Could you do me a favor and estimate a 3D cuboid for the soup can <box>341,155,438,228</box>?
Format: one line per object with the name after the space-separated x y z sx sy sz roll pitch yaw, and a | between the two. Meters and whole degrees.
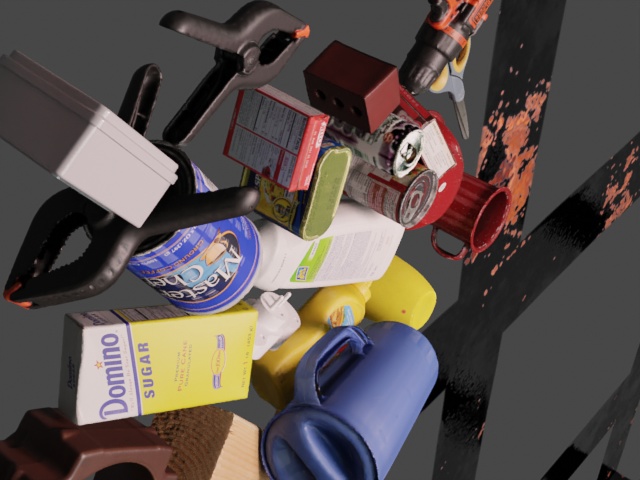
0.066 -0.064 1.145 0.068 0.102 0.068 -38 144 -35 | soup can

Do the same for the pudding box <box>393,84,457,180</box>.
0.097 -0.122 1.149 0.039 0.090 0.113 -40 150 2 | pudding box

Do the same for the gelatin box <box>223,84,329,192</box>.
-0.040 -0.094 0.962 0.030 0.089 0.073 -14 127 -52 | gelatin box

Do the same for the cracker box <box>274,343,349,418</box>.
0.024 0.222 1.371 0.213 0.072 0.164 -18 131 -52 | cracker box

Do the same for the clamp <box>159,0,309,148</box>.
-0.074 -0.163 0.899 0.171 0.039 0.120 -43 152 -34 | clamp

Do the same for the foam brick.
0.032 -0.149 1.040 0.051 0.078 0.053 -48 149 -24 | foam brick

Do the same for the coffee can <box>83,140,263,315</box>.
-0.121 -0.007 0.898 0.103 0.103 0.140 -56 151 -9 | coffee can

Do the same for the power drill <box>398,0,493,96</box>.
0.115 -0.254 1.104 0.184 0.057 0.187 -58 153 1 | power drill

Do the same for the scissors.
0.152 -0.171 1.277 0.096 0.016 0.202 -41 146 -28 | scissors

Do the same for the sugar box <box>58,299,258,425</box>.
-0.143 0.107 0.961 0.175 0.048 0.093 -6 110 -38 | sugar box

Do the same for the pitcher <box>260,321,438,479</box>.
0.043 0.176 1.176 0.149 0.145 0.242 -58 172 33 | pitcher

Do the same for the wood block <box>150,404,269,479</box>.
-0.102 0.240 1.150 0.091 0.090 0.206 -69 153 -14 | wood block

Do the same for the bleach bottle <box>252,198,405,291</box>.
-0.007 0.001 1.132 0.250 0.068 0.103 -3 118 -55 | bleach bottle

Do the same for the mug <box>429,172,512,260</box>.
0.184 -0.031 1.386 0.093 0.082 0.117 9 107 -60 | mug

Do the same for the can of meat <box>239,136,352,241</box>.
-0.025 -0.060 1.024 0.057 0.084 0.102 -19 131 -52 | can of meat

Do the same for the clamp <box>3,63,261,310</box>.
-0.162 -0.030 0.817 0.210 0.165 0.036 -36 150 8 | clamp

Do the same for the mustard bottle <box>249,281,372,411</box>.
-0.002 0.104 1.235 0.191 0.058 0.096 -46 151 -24 | mustard bottle

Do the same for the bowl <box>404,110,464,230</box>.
0.125 -0.072 1.283 0.161 0.055 0.162 -39 144 -35 | bowl
